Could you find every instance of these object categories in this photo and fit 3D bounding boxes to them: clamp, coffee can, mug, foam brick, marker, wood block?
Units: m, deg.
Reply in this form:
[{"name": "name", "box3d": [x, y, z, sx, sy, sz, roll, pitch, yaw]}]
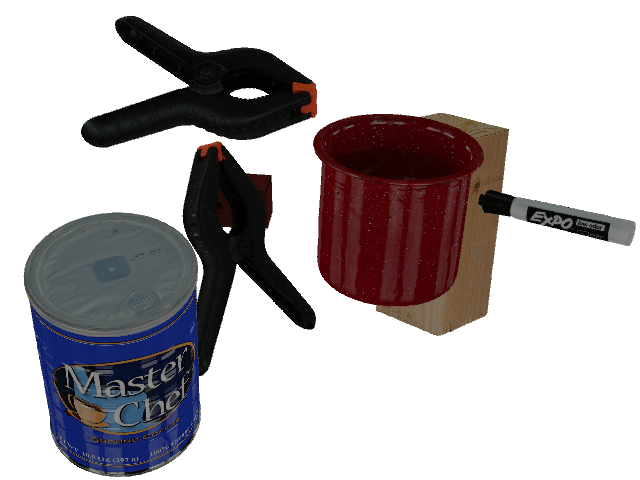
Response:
[{"name": "clamp", "box3d": [-0.075, 0.011, 1.014, 0.036, 0.210, 0.164, -8, 0, 42]}, {"name": "coffee can", "box3d": [-0.129, 0.068, 0.683, 0.103, 0.140, 0.103, 2, 42, -2]}, {"name": "clamp", "box3d": [-0.088, -0.121, 0.798, 0.171, 0.120, 0.039, 0, -27, -3]}, {"name": "mug", "box3d": [0.044, -0.022, 0.609, 0.093, 0.081, 0.117, 12, 30, 15]}, {"name": "foam brick", "box3d": [-0.101, -0.050, 1.324, 0.078, 0.053, 0.051, 2, 28, 5]}, {"name": "marker", "box3d": [0.178, -0.019, 0.814, 0.121, 0.020, 0.020, 15, 7, 28]}, {"name": "wood block", "box3d": [0.126, -0.019, 1.112, 0.090, 0.206, 0.090, 21, 26, 39]}]
